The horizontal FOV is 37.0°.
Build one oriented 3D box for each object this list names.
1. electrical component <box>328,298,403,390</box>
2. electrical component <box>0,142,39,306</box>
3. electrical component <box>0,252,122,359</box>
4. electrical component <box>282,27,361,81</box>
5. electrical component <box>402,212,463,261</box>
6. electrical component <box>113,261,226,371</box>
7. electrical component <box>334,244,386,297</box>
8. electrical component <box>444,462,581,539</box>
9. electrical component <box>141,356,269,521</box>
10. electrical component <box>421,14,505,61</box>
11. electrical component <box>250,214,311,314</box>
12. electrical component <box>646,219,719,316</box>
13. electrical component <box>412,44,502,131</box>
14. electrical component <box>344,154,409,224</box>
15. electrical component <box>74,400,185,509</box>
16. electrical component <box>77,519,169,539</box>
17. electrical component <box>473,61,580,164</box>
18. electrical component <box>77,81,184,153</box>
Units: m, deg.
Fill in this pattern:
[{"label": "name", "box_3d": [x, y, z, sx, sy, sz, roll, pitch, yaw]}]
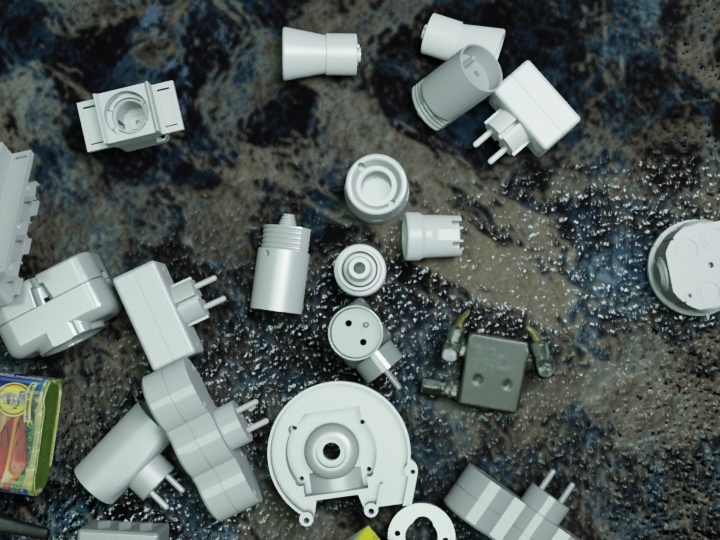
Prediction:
[{"label": "electrical component", "box_3d": [0.008, 0.065, 0.870, 0.043, 0.077, 0.079, -38, 87, -1]}, {"label": "electrical component", "box_3d": [-0.301, -0.033, 0.863, 0.079, 0.063, 0.121, -10, 54, 13]}, {"label": "electrical component", "box_3d": [-0.250, 0.033, 0.889, 0.095, 0.053, 0.059, -27, 87, 0]}, {"label": "electrical component", "box_3d": [-0.032, -0.181, 0.903, 0.065, 0.044, 0.044, 0, 87, -3]}, {"label": "electrical component", "box_3d": [0.060, -0.028, 0.893, 0.046, 0.040, 0.040, -1, 87, -5]}, {"label": "electrical component", "box_3d": [-0.149, 0.030, 0.891, 0.076, 0.047, 0.083, -25, 87, -1]}, {"label": "electrical component", "box_3d": [0.000, 0.000, 0.881, 0.043, 0.062, 0.043, 0, 87, 1]}, {"label": "electrical component", "box_3d": [0.145, 0.197, 0.872, 0.138, 0.052, 0.073, 35, 88, 3]}, {"label": "electrical component", "box_3d": [-0.111, 0.129, 0.867, 0.074, 0.052, 0.138, -26, 107, -1]}, {"label": "electrical component", "box_3d": [0.084, -0.189, 0.900, 0.065, 0.044, 0.044, 19, 88, 7]}, {"label": "electrical component", "box_3d": [-0.064, -0.006, 0.892, 0.043, 0.043, 0.081, 7, 87, 2]}, {"label": "electrical component", "box_3d": [0.280, -0.003, 0.880, 0.080, 0.051, 0.080, 0, 87, 1]}, {"label": "electrical component", "box_3d": [0.074, -0.147, 0.884, 0.043, 0.081, 0.043, 15, 62, -30]}, {"label": "electrical component", "box_3d": [0.014, -0.068, 0.892, 0.055, 0.047, 0.055, 0, 87, 1]}, {"label": "electrical component", "box_3d": [-0.180, 0.162, 0.886, 0.079, 0.043, 0.077, 43, 89, 3]}, {"label": "electrical component", "box_3d": [-0.195, 0.248, 0.880, 0.066, 0.047, 0.076, 3, 87, 1]}, {"label": "electrical component", "box_3d": [0.129, -0.120, 0.892, 0.077, 0.047, 0.065, -41, 87, -1]}, {"label": "electrical component", "box_3d": [-0.187, -0.124, 0.891, 0.081, 0.064, 0.042, -13, 86, 0]}]
